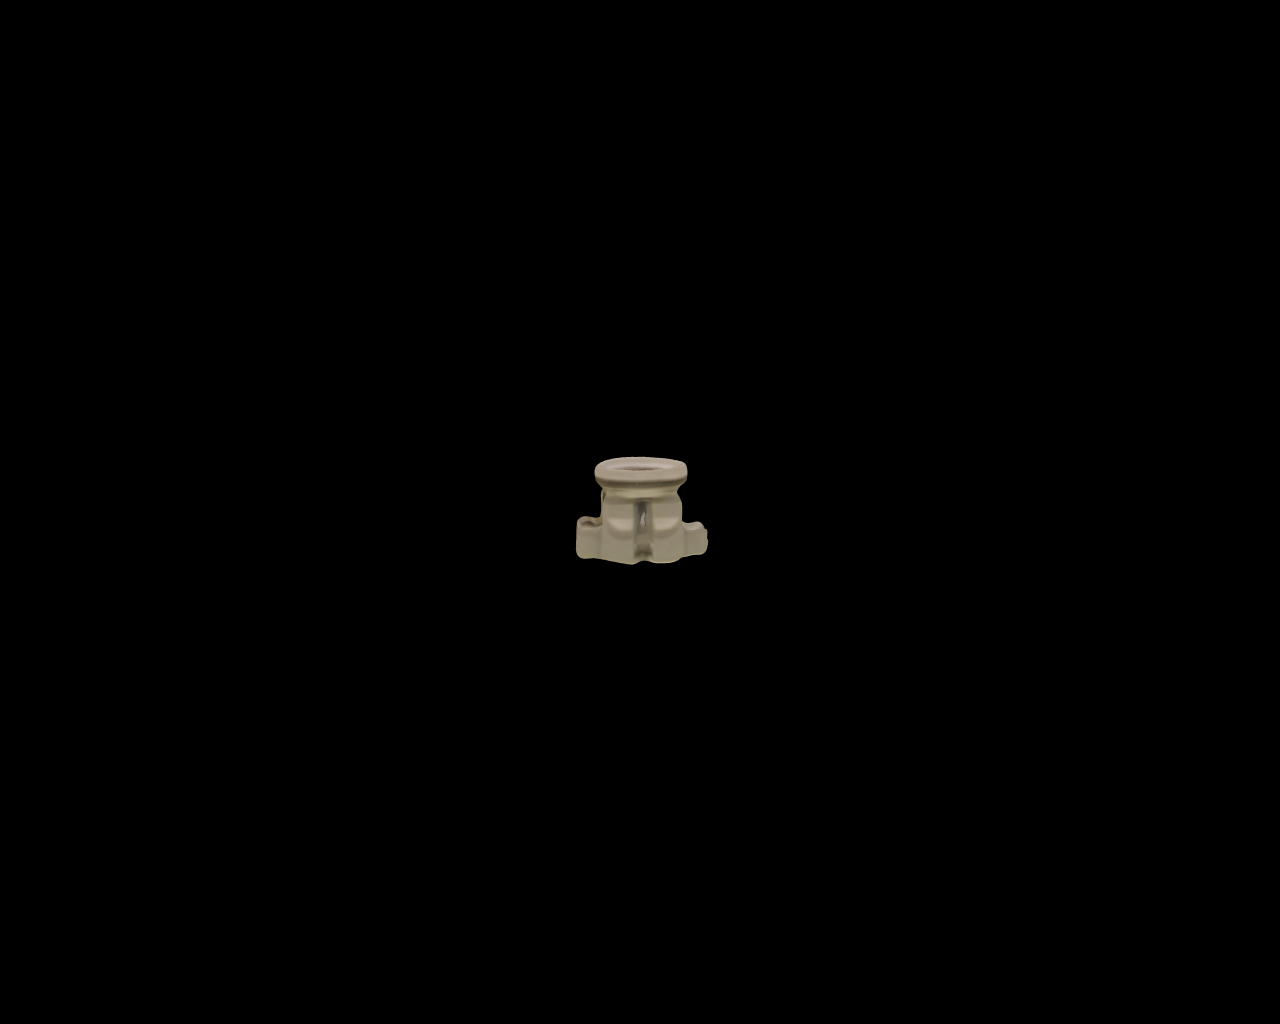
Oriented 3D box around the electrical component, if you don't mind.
[{"bbox_3d":[0.001,-0.003,0.650,0.078,0.057,0.058,0,12,-2],"label":"electrical component"}]
